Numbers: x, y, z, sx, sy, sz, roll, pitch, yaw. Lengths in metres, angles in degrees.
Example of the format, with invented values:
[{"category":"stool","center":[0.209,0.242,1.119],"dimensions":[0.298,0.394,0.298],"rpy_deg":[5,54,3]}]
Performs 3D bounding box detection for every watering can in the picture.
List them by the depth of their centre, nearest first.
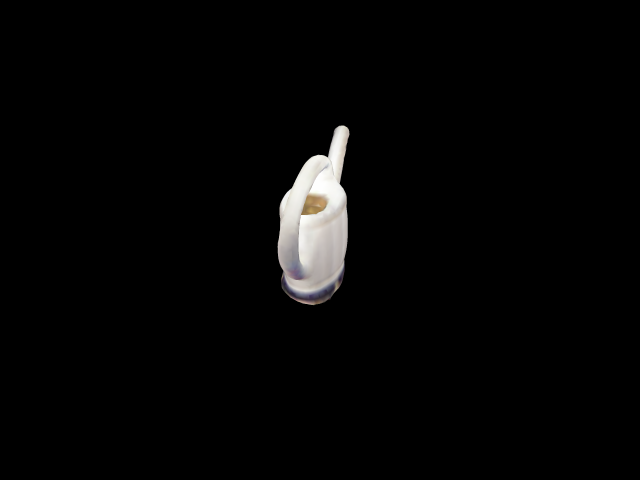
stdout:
[{"category":"watering can","center":[0.003,-0.043,0.850],"dimensions":[0.104,0.219,0.355],"rpy_deg":[8,33,13]}]
